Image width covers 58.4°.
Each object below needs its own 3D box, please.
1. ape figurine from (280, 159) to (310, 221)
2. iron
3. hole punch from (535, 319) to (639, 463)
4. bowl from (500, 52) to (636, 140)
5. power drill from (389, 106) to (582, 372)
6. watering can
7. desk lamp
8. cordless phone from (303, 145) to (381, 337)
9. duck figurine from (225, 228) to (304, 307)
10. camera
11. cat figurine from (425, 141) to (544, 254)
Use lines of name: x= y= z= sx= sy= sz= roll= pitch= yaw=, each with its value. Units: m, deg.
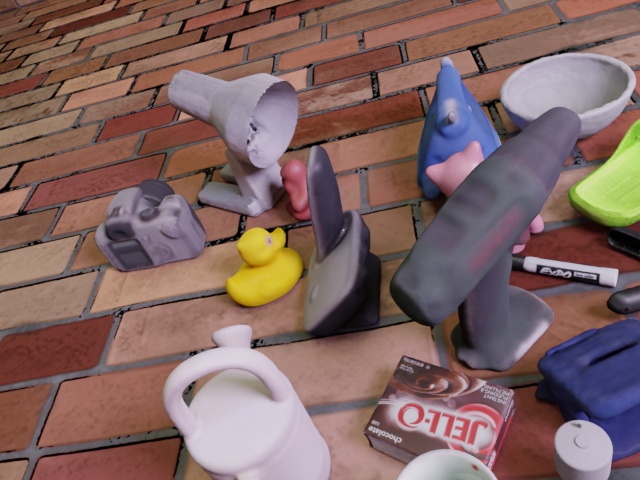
ape figurine: x=-0.028 y=-0.074 z=0.801 sx=0.076 sy=0.092 sz=0.078 roll=-6 pitch=43 yaw=17
iron: x=0.181 y=-0.174 z=0.785 sx=0.118 sy=0.142 sz=0.258 roll=-8 pitch=42 yaw=14
hole punch: x=0.247 y=0.114 z=0.482 sx=0.108 sy=0.091 sz=0.101 roll=-24 pitch=41 yaw=-3
bowl: x=0.335 y=-0.184 z=0.784 sx=0.167 sy=0.075 sz=0.167 roll=-12 pitch=41 yaw=11
power drill: x=0.165 y=0.016 z=0.533 sx=0.230 sy=0.209 sz=0.075 roll=-40 pitch=44 yaw=-21
watering can: x=-0.067 y=0.151 z=0.492 sx=0.101 sy=0.194 sz=0.172 roll=-33 pitch=42 yaw=-14
desk lamp: x=-0.118 y=-0.141 z=0.817 sx=0.202 sy=0.214 sz=0.118 roll=13 pitch=51 yaw=33
cordless phone: x=0.006 y=0.002 z=0.632 sx=0.094 sy=0.185 sz=0.147 roll=-11 pitch=42 yaw=12
duck figurine: x=-0.077 y=0.026 z=0.717 sx=0.105 sy=0.086 sz=0.077 roll=-34 pitch=42 yaw=-15
camera: x=-0.248 y=-0.039 z=0.847 sx=0.143 sy=0.101 sz=0.137 roll=-10 pitch=42 yaw=12
cat figurine: x=0.192 y=-0.058 z=0.673 sx=0.127 sy=0.118 sz=0.067 roll=24 pitch=58 yaw=40
